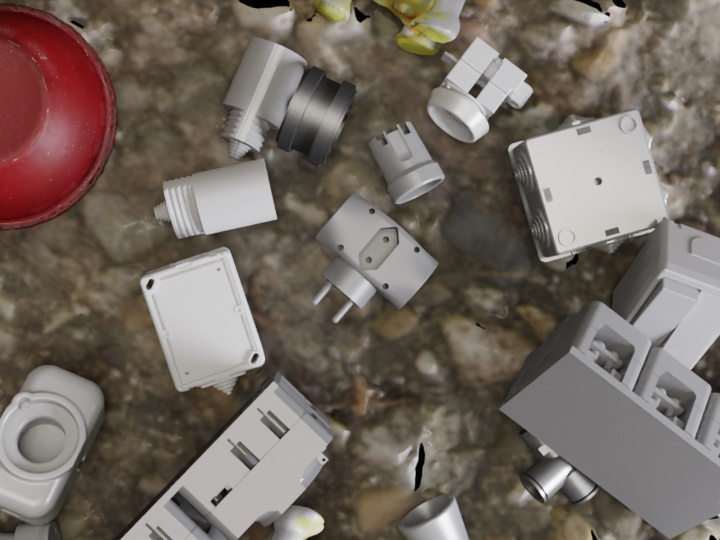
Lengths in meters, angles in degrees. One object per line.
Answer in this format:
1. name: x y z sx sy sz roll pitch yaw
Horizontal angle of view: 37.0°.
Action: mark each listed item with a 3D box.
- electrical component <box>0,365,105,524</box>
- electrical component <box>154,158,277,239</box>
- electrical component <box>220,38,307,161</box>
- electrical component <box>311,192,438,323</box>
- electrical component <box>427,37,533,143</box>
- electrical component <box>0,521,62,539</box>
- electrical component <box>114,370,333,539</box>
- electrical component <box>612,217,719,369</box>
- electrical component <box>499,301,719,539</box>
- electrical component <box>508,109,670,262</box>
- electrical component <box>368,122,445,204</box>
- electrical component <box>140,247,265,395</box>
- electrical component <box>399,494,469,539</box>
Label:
1. electrical component: -0.209 0.114 0.709 0.054 0.059 0.095 24 68 -4
2. electrical component: -0.101 -0.047 0.742 0.081 0.043 0.043 -13 89 -3
3. electrical component: -0.072 -0.115 0.746 0.043 0.043 0.081 23 87 -2
4. electrical component: 0.000 0.000 0.746 0.077 0.043 0.079 41 86 -1
5. electrical component: 0.079 -0.123 0.754 0.066 0.048 0.055 37 79 -1
6. electrical component: -0.233 0.195 0.727 0.055 0.045 0.045 -10 89 -4
7. electrical component: -0.099 0.157 0.705 0.060 0.105 0.186 44 87 -1
8. electrical component: 0.213 0.024 0.734 0.062 0.096 0.061 20 45 -2
9. electrical component: 0.186 0.099 0.725 0.150 0.089 0.061 37 49 -1
10. electrical component: 0.161 -0.060 0.753 0.100 0.048 0.099 -16 89 -4
11. electrical component: 0.031 -0.075 0.753 0.040 0.040 0.046 -27 84 -4
12. electrical component: -0.104 0.038 0.734 0.062 0.061 0.096 -18 96 -5
13. electrical component: 0.061 0.195 0.745 0.044 0.044 0.065 -30 95 -4
